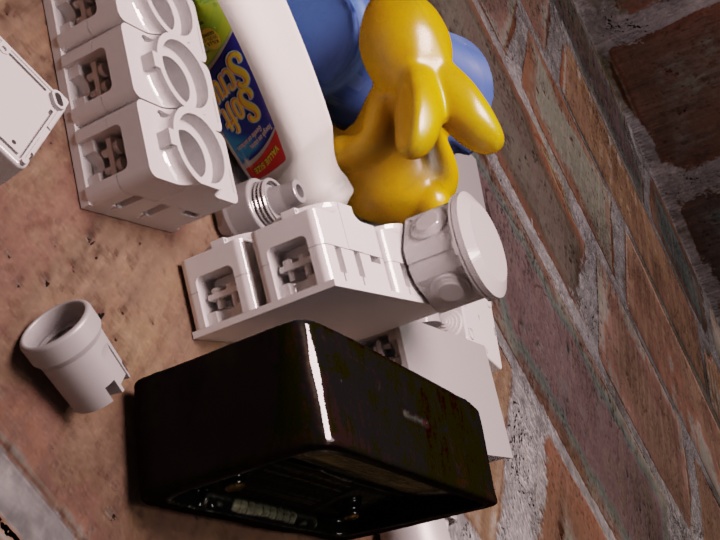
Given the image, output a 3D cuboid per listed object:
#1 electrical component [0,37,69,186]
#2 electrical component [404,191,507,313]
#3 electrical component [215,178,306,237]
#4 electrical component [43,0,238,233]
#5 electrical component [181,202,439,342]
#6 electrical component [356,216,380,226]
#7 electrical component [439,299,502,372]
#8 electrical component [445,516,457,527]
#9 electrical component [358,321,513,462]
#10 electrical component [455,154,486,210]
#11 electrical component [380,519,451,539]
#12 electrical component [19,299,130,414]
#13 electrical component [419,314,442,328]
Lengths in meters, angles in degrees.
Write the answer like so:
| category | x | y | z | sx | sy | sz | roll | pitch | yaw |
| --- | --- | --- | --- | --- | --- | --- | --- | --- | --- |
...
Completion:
| category | x | y | z | sx | sy | sz | roll | pitch | yaw |
| --- | --- | --- | --- | --- | --- | --- | --- | --- | --- |
| electrical component | -0.200 | -0.083 | 0.507 | 0.096 | 0.061 | 0.061 | 48 | 30 | -25 |
| electrical component | 0.069 | -0.012 | 0.770 | 0.080 | 0.051 | 0.080 | 48 | 31 | -41 |
| electrical component | -0.068 | -0.044 | 0.754 | 0.043 | 0.062 | 0.043 | 47 | 31 | -41 |
| electrical component | -0.133 | -0.109 | 0.667 | 0.089 | 0.062 | 0.150 | 16 | 56 | -62 |
| electrical component | -0.026 | 0.008 | 0.748 | 0.186 | 0.105 | 0.060 | 13 | 59 | -63 |
| electrical component | 0.000 | 0.000 | 0.877 | 0.062 | 0.061 | 0.096 | 10 | 54 | -63 |
| electrical component | 0.096 | 0.053 | 1.052 | 0.100 | 0.048 | 0.099 | 40 | 36 | -50 |
| electrical component | 0.060 | 0.191 | 0.864 | 0.043 | 0.043 | 0.062 | 40 | 38 | -49 |
| electrical component | 0.056 | 0.110 | 0.901 | 0.186 | 0.060 | 0.105 | 23 | 51 | -60 |
| electrical component | 0.086 | -0.061 | 1.107 | 0.089 | 0.062 | 0.150 | 37 | 39 | -52 |
| electrical component | 0.043 | 0.209 | 0.800 | 0.055 | 0.055 | 0.047 | 31 | 40 | -56 |
| electrical component | -0.143 | 0.045 | 0.546 | 0.040 | 0.040 | 0.046 | -76 | 145 | -53 |
| electrical component | 0.052 | 0.034 | 0.973 | 0.077 | 0.044 | 0.079 | 23 | 49 | -60 |
